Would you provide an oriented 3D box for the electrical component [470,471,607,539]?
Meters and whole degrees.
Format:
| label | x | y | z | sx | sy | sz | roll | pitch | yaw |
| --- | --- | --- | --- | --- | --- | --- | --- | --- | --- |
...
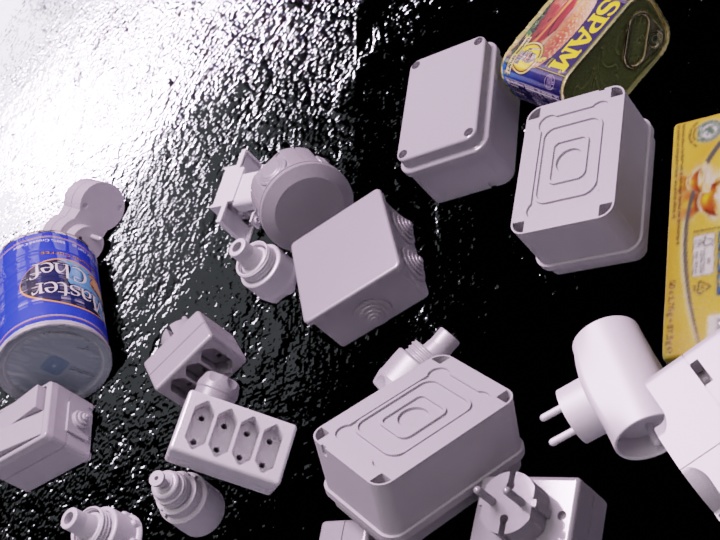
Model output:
| label | x | y | z | sx | sy | sz | roll | pitch | yaw |
| --- | --- | --- | --- | --- | --- | --- | --- | --- | --- |
| electrical component | 0.094 | 0.140 | 0.617 | 0.066 | 0.077 | 0.047 | -8 | 54 | 38 |

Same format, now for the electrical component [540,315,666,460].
| label | x | y | z | sx | sy | sz | roll | pitch | yaw |
| --- | --- | --- | --- | --- | --- | --- | --- | --- | --- |
| electrical component | 0.145 | 0.079 | 0.645 | 0.079 | 0.044 | 0.077 | -33 | 42 | 18 |

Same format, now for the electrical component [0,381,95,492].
| label | x | y | z | sx | sy | sz | roll | pitch | yaw |
| --- | --- | --- | --- | --- | --- | --- | --- | --- | --- |
| electrical component | -0.284 | 0.145 | 0.960 | 0.096 | 0.061 | 0.061 | -29 | 44 | 21 |

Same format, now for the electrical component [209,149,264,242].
| label | x | y | z | sx | sy | sz | roll | pitch | yaw |
| --- | --- | --- | --- | --- | --- | --- | --- | --- | --- |
| electrical component | -0.095 | -0.067 | 0.977 | 0.064 | 0.042 | 0.081 | -6 | 56 | 35 |

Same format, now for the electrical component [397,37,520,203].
| label | x | y | z | sx | sy | sz | roll | pitch | yaw |
| --- | --- | --- | --- | --- | --- | --- | --- | --- | --- |
| electrical component | 0.079 | -0.119 | 0.851 | 0.078 | 0.057 | 0.113 | -15 | 50 | 33 |

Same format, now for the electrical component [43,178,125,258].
| label | x | y | z | sx | sy | sz | roll | pitch | yaw |
| --- | --- | --- | --- | --- | --- | --- | --- | --- | --- |
| electrical component | -0.289 | -0.029 | 1.110 | 0.074 | 0.052 | 0.138 | 15 | 70 | 47 |

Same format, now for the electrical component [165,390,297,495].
| label | x | y | z | sx | sy | sz | roll | pitch | yaw |
| --- | --- | --- | --- | --- | --- | --- | --- | --- | --- |
| electrical component | -0.099 | 0.134 | 0.803 | 0.075 | 0.083 | 0.047 | 123 | 165 | -62 |

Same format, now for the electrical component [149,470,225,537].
| label | x | y | z | sx | sy | sz | roll | pitch | yaw |
| --- | --- | --- | --- | --- | --- | --- | --- | --- | --- |
| electrical component | -0.132 | 0.169 | 0.798 | 0.040 | 0.078 | 0.040 | -12 | 54 | 17 |

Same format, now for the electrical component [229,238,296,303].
| label | x | y | z | sx | sy | sz | roll | pitch | yaw |
| --- | --- | --- | --- | --- | --- | --- | --- | --- | --- |
| electrical component | -0.083 | -0.003 | 0.899 | 0.043 | 0.062 | 0.043 | -23 | 46 | 27 |

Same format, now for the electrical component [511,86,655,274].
| label | x | y | z | sx | sy | sz | roll | pitch | yaw |
| --- | --- | --- | --- | --- | --- | --- | --- | --- | --- |
| electrical component | 0.155 | -0.060 | 0.737 | 0.078 | 0.057 | 0.113 | -12 | 52 | 36 |

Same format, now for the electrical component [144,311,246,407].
| label | x | y | z | sx | sy | sz | roll | pitch | yaw |
| --- | --- | --- | --- | --- | --- | --- | --- | --- | --- |
| electrical component | -0.145 | 0.067 | 0.909 | 0.066 | 0.047 | 0.076 | -44 | 40 | 5 |

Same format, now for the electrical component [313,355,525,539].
| label | x | y | z | sx | sy | sz | roll | pitch | yaw |
| --- | --- | --- | --- | --- | --- | --- | --- | --- | --- |
| electrical component | 0.038 | 0.112 | 0.670 | 0.113 | 0.057 | 0.078 | -29 | 33 | -25 |

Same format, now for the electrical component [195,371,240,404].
| label | x | y | z | sx | sy | sz | roll | pitch | yaw |
| --- | --- | --- | --- | --- | --- | --- | --- | --- | --- |
| electrical component | -0.122 | 0.114 | 0.862 | 0.035 | 0.035 | 0.061 | 4 | 64 | 43 |

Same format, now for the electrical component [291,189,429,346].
| label | x | y | z | sx | sy | sz | roll | pitch | yaw |
| --- | --- | --- | --- | --- | --- | --- | --- | --- | --- |
| electrical component | 0.000 | 0.000 | 0.833 | 0.100 | 0.048 | 0.099 | -32 | 43 | 18 |

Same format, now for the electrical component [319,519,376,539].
| label | x | y | z | sx | sy | sz | roll | pitch | yaw |
| --- | --- | --- | --- | --- | --- | --- | --- | --- | --- |
| electrical component | 0.013 | 0.193 | 0.668 | 0.077 | 0.047 | 0.065 | -13 | 51 | 35 |

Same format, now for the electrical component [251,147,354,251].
| label | x | y | z | sx | sy | sz | roll | pitch | yaw |
| --- | --- | --- | --- | --- | --- | --- | --- | --- | --- |
| electrical component | -0.050 | -0.060 | 0.902 | 0.080 | 0.080 | 0.051 | -44 | 35 | 5 |

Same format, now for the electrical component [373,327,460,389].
| label | x | y | z | sx | sy | sz | roll | pitch | yaw |
| --- | --- | --- | --- | --- | --- | --- | --- | --- | --- |
| electrical component | 0.043 | 0.068 | 0.745 | 0.062 | 0.043 | 0.043 | -49 | 40 | -3 |

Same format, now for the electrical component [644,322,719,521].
| label | x | y | z | sx | sy | sz | roll | pitch | yaw |
| --- | --- | --- | --- | --- | --- | --- | --- | --- | --- |
| electrical component | 0.213 | 0.125 | 0.501 | 0.060 | 0.105 | 0.186 | -38 | 41 | 12 |

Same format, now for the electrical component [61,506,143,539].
| label | x | y | z | sx | sy | sz | roll | pitch | yaw |
| --- | --- | --- | --- | --- | --- | --- | --- | --- | --- |
| electrical component | -0.205 | 0.205 | 0.841 | 0.048 | 0.062 | 0.048 | -23 | 46 | 27 |
